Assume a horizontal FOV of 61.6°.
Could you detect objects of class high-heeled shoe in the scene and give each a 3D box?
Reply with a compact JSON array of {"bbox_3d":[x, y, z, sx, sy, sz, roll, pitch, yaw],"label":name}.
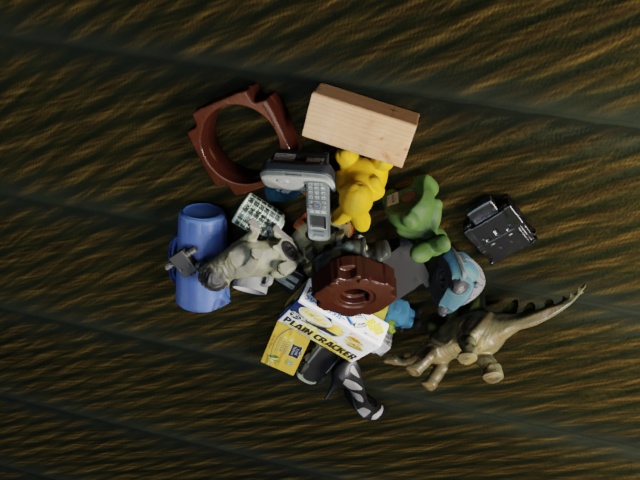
[{"bbox_3d":[0.118,0.380,1.398,0.248,0.086,0.145,26,104,-35],"label":"high-heeled shoe"}]

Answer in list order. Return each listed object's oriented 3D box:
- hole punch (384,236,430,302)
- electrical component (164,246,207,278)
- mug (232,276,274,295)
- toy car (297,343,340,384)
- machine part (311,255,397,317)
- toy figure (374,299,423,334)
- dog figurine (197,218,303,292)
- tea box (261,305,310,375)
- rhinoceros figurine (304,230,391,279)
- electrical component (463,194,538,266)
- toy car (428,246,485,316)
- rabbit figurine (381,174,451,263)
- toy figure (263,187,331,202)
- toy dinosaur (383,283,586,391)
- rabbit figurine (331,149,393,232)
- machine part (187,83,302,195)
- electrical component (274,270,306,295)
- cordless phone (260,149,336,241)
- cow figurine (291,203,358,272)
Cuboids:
[{"bbox_3d":[0.170,0.060,1.211,0.116,0.092,0.142,-32,107,-2],"label":"hole punch"},{"bbox_3d":[-0.303,0.053,1.208,0.094,0.021,0.063,-30,105,18],"label":"electrical component"},{"bbox_3d":[-0.148,0.068,1.262,0.080,0.107,0.110,23,160,-39],"label":"mug"},{"bbox_3d":[0.009,0.302,1.394,0.073,0.056,0.201,29,119,-11],"label":"toy car"},{"bbox_3d":[0.072,0.101,1.114,0.179,0.056,0.179,-1,146,-1],"label":"machine part"},{"bbox_3d":[0.147,0.167,1.270,0.180,0.082,0.089,19,124,-1],"label":"toy figure"},{"bbox_3d":[-0.154,0.058,1.179,0.172,0.121,0.190,31,130,-30],"label":"dog figurine"},{"bbox_3d":[-0.079,0.256,1.383,0.098,0.068,0.169,22,121,2],"label":"tea box"},{"bbox_3d":[0.055,0.041,1.132,0.190,0.073,0.112,-19,131,21],"label":"rhinoceros figurine"},{"bbox_3d":[0.366,-0.027,1.118,0.115,0.058,0.134,-37,105,27],"label":"electrical component"},{"bbox_3d":[0.308,0.094,1.179,0.103,0.109,0.161,-1,132,-12],"label":"toy car"},{"bbox_3d":[0.223,-0.027,1.115,0.121,0.159,0.170,-30,124,16],"label":"rabbit figurine"},{"bbox_3d":[-0.046,-0.118,1.167,0.155,0.064,0.057,-8,86,15],"label":"toy figure"},{"bbox_3d":[0.339,0.205,1.168,0.472,0.198,0.105,-21,122,34],"label":"toy dinosaur"},{"bbox_3d":[0.070,-0.097,1.085,0.122,0.173,0.162,17,118,-1],"label":"rabbit figurine"},{"bbox_3d":[-0.155,-0.210,1.127,0.201,0.087,0.201,-17,112,21],"label":"machine part"},{"bbox_3d":[-0.060,0.091,1.295,0.119,0.048,0.074,27,123,-3],"label":"electrical component"},{"bbox_3d":[-0.040,-0.082,1.077,0.147,0.089,0.184,4,124,9],"label":"cordless phone"},{"bbox_3d":[-0.002,-0.004,1.208,0.127,0.085,0.195,36,119,-1],"label":"cow figurine"}]
